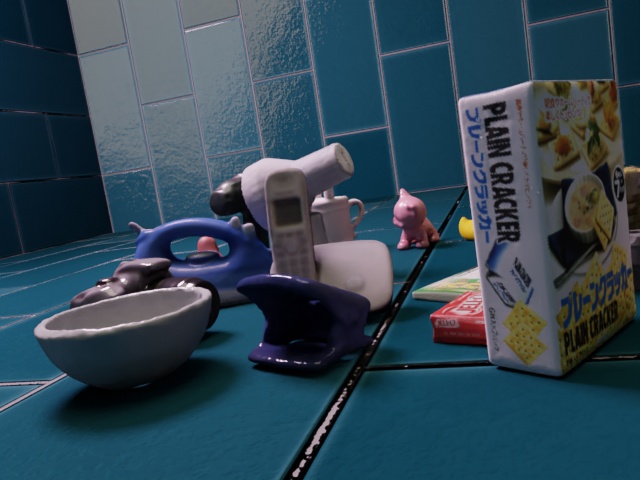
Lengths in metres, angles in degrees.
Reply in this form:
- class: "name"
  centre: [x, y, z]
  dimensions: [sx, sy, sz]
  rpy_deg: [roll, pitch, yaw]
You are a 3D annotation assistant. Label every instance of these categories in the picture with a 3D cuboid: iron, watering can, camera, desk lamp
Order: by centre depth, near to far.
- class: "camera"
  centre: [-0.202, 0.075, 0.693]
  dimensions: [0.136, 0.101, 0.143]
  rpy_deg: [-5, 8, 30]
- class: "iron"
  centre: [-0.173, 0.027, 0.878]
  dimensions: [0.258, 0.141, 0.119]
  rpy_deg: [-8, 7, 7]
- class: "desk lamp"
  centre: [-0.011, -0.039, 0.917]
  dimensions: [0.202, 0.213, 0.118]
  rpy_deg: [-5, 8, 26]
- class: "watering can"
  centre: [0.003, -0.062, 1.164]
  dimensions: [0.173, 0.194, 0.100]
  rpy_deg: [-14, 9, -36]

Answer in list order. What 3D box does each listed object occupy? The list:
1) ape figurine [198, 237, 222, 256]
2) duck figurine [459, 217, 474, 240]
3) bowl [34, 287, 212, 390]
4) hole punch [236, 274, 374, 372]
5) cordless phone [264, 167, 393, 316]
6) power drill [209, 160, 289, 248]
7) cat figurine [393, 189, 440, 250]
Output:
- class: "ape figurine"
  centre: [-0.192, 0.038, 1.015]
  dimensions: [0.077, 0.092, 0.076]
  rpy_deg: [-7, 7, 15]
- class: "duck figurine"
  centre: [0.317, -0.047, 1.098]
  dimensions: [0.104, 0.086, 0.078]
  rpy_deg: [-5, 8, 26]
- class: "bowl"
  centre: [-0.184, 0.101, 0.564]
  dimensions: [0.167, 0.075, 0.167]
  rpy_deg: [-9, 7, 1]
- class: "hole punch"
  centre: [-0.015, 0.068, 0.553]
  dimensions: [0.108, 0.091, 0.101]
  rpy_deg: [-3, 9, 40]
- class: "cordless phone"
  centre: [0.006, 0.002, 0.671]
  dimensions: [0.147, 0.185, 0.094]
  rpy_deg: [-8, 7, 5]
- class: "power drill"
  centre: [-0.115, -0.048, 1.138]
  dimensions: [0.075, 0.208, 0.230]
  rpy_deg: [-4, 9, 36]
- class: "cat figurine"
  centre: [0.182, -0.044, 1.116]
  dimensions: [0.067, 0.118, 0.128]
  rpy_deg: [-5, 8, 27]
